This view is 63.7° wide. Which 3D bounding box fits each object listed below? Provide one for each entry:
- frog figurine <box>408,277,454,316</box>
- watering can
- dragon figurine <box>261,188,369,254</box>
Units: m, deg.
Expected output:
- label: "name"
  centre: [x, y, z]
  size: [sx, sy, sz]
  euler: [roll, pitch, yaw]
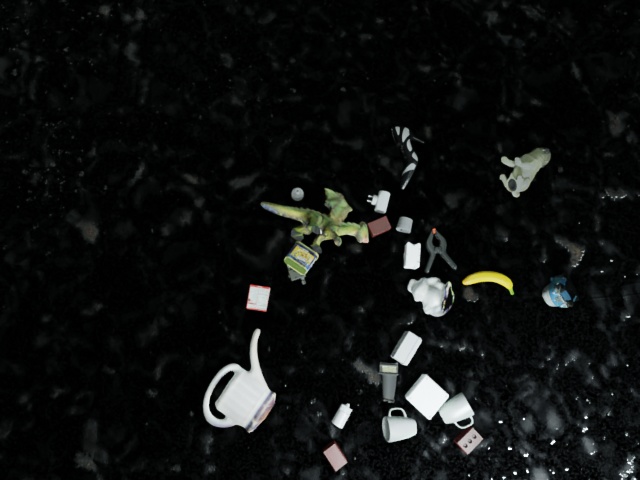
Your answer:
- label: "frog figurine"
  centre: [0.400, 0.202, 1.879]
  size: [0.159, 0.122, 0.138]
  euler: [7, 87, 36]
- label: "watering can"
  centre: [-0.248, 0.504, 1.783]
  size: [0.225, 0.103, 0.350]
  euler: [35, 80, 5]
- label: "dragon figurine"
  centre: [0.006, -0.096, 1.912]
  size: [0.410, 0.119, 0.248]
  euler: [34, 51, -1]
